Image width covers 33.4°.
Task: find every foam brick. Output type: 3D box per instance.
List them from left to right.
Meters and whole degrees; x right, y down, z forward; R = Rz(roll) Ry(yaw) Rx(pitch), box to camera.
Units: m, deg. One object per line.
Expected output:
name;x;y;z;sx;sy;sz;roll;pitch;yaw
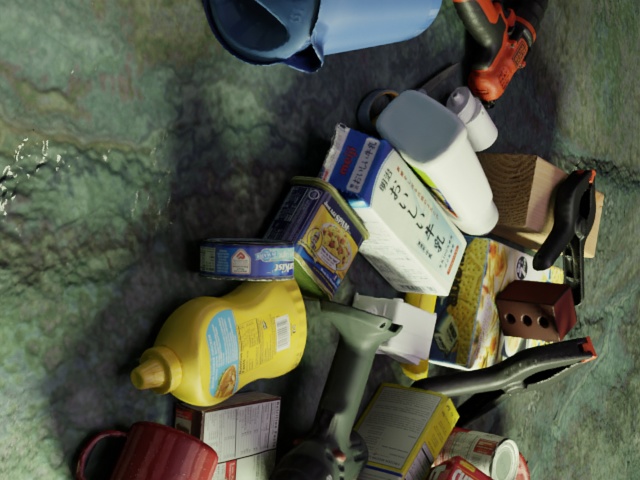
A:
foam brick;0.256;0.083;1.265;0.051;0.078;0.053;-38;120;-42

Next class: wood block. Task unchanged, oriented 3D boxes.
wood block;0.279;-0.043;1.377;0.205;0.090;0.091;18;80;-51

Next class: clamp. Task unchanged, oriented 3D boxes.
clamp;0.222;0.167;1.256;0.164;0.210;0.036;51;21;-60
clamp;0.302;-0.013;1.306;0.120;0.039;0.171;31;65;-54

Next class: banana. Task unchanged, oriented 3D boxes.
banana;0.119;0.076;1.238;0.069;0.037;0.198;15;84;-72

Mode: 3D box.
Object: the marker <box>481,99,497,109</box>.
marker;0.232;-0.213;1.354;0.020;0.020;0.121;52;56;-41

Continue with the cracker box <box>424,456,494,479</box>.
cracker box;0.092;0.342;1.123;0.072;0.164;0.213;35;64;-1

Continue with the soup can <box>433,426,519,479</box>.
soup can;0.178;0.261;1.278;0.068;0.102;0.068;-8;100;-50

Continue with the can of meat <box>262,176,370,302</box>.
can of meat;-0.007;0.001;1.052;0.102;0.058;0.084;50;59;-41

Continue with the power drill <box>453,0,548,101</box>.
power drill;0.210;-0.291;1.286;0.187;0.057;0.184;55;54;-39

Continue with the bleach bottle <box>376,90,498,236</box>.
bleach bottle;0.150;-0.065;1.189;0.068;0.103;0.250;-46;144;-1

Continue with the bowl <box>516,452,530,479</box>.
bowl;0.207;0.340;1.360;0.161;0.055;0.162;-8;101;-51

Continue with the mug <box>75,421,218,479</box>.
mug;-0.145;0.199;0.889;0.117;0.093;0.081;26;64;-12

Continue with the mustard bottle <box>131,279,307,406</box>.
mustard bottle;-0.092;0.095;0.955;0.191;0.058;0.096;-19;114;-49

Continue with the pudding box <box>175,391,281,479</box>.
pudding box;-0.086;0.192;0.991;0.113;0.039;0.090;1;93;-54

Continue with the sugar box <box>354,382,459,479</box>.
sugar box;0.069;0.237;1.146;0.176;0.094;0.048;-55;132;-31

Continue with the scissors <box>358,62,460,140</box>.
scissors;0.108;-0.142;1.211;0.201;0.016;0.096;-22;113;-48

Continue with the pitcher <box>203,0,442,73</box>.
pitcher;0.010;-0.246;0.999;0.242;0.145;0.149;-18;121;-53

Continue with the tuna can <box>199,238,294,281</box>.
tuna can;-0.065;0.017;0.957;0.085;0.086;0.034;-1;94;-51
